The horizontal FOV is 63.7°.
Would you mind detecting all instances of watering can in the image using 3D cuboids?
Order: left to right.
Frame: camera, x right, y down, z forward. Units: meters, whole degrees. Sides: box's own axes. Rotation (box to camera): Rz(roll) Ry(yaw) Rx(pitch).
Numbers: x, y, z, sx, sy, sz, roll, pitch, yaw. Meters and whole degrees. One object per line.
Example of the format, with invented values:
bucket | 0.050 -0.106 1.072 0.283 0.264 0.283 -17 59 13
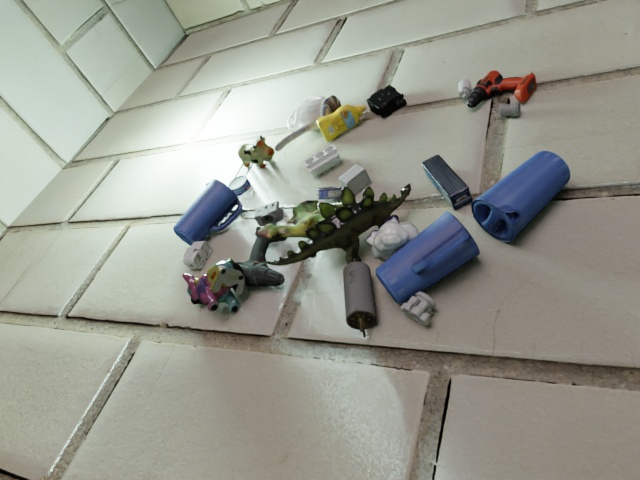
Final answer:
watering can | -0.040 -0.472 2.045 0.224 0.356 0.102 -4 -45 29

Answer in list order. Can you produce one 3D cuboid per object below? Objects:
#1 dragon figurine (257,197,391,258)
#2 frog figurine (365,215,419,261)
dragon figurine | 0.005 -0.080 1.586 0.414 0.119 0.246 -25 36 -22
frog figurine | 0.198 0.003 1.348 0.138 0.122 0.160 -20 10 -6
